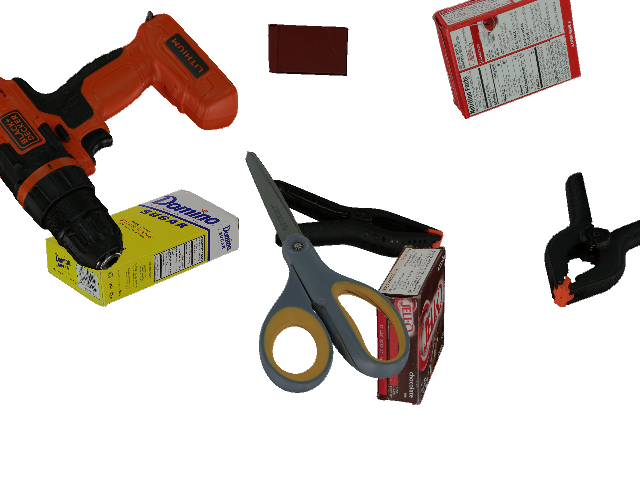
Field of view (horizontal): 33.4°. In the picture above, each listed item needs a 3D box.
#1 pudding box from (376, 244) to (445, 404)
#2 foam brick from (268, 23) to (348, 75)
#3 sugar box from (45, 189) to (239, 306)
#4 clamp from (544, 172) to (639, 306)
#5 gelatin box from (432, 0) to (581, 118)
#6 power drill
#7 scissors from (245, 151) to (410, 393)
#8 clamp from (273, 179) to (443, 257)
[{"bbox_3d":[0.072,0.063,0.839,0.039,0.090,0.113,4,21,13],"label":"pudding box"},{"bbox_3d":[-0.014,-0.202,1.131,0.078,0.051,0.053,0,12,-12],"label":"foam brick"},{"bbox_3d":[-0.177,0.003,1.079,0.093,0.048,0.175,27,39,35],"label":"sugar box"},{"bbox_3d":[0.273,-0.004,1.090,0.120,0.039,0.171,29,53,32],"label":"clamp"},{"bbox_3d":[0.128,-0.133,0.728,0.089,0.073,0.030,-20,38,1],"label":"gelatin box"},{"bbox_3d":[-0.157,-0.084,0.818,0.187,0.184,0.057,-33,-16,-28],"label":"power drill"},{"bbox_3d":[-0.026,0.020,0.663,0.096,0.016,0.202,-29,54,-22],"label":"scissors"},{"bbox_3d":[0.037,-0.012,1.206,0.210,0.036,0.164,14,22,-5],"label":"clamp"}]
